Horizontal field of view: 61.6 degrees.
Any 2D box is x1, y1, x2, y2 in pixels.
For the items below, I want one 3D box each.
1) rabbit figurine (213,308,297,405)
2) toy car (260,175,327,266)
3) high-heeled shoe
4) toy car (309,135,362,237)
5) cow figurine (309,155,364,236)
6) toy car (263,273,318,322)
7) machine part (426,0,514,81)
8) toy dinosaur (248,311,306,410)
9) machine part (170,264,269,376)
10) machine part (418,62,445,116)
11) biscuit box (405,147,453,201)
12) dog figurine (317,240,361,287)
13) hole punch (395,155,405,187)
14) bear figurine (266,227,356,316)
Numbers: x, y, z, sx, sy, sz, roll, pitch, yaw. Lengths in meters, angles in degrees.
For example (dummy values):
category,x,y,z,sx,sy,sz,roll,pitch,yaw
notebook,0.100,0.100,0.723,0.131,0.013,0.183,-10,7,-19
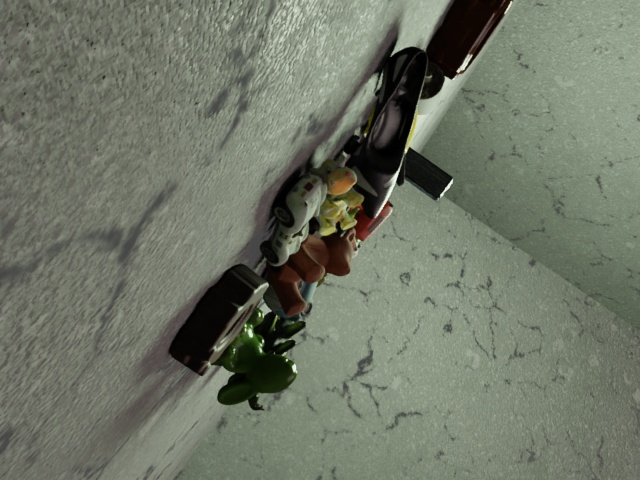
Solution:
category,x,y,z,sx,sy,sz,roll,pitch,yaw
rabbit figurine,-0.129,0.217,0.951,0.159,0.170,0.121,-56,173,8
toy car,-0.041,-0.025,0.815,0.073,0.056,0.201,-51,173,-33
high-heeled shoe,0.115,-0.161,0.818,0.145,0.086,0.248,165,-71,-66
toy car,0.050,-0.100,0.954,0.202,0.089,0.053,-54,170,-7
cow figurine,0.019,-0.082,0.842,0.068,0.098,0.167,-19,157,-14
toy car,-0.063,0.084,1.074,0.103,0.109,0.161,5,113,-63
machine part,0.312,-0.442,1.106,0.201,0.087,0.201,-50,172,-49
toy dinosaur,-0.115,0.234,1.189,0.198,0.105,0.472,-55,-167,27
machine part,-0.145,0.117,0.809,0.179,0.056,0.179,-55,175,-7
machine part,0.215,-0.311,1.118,0.079,0.079,0.243,-55,174,6
biscuit box,0.206,-0.171,1.233,0.063,0.203,0.059,-54,176,5
dog figurine,0.017,0.041,1.458,0.219,0.108,0.191,-46,173,-31
hole punch,0.131,-0.181,1.139,0.142,0.092,0.115,-88,180,-68
bear figurine,0.002,0.048,0.983,0.196,0.132,0.120,-1,131,-42
